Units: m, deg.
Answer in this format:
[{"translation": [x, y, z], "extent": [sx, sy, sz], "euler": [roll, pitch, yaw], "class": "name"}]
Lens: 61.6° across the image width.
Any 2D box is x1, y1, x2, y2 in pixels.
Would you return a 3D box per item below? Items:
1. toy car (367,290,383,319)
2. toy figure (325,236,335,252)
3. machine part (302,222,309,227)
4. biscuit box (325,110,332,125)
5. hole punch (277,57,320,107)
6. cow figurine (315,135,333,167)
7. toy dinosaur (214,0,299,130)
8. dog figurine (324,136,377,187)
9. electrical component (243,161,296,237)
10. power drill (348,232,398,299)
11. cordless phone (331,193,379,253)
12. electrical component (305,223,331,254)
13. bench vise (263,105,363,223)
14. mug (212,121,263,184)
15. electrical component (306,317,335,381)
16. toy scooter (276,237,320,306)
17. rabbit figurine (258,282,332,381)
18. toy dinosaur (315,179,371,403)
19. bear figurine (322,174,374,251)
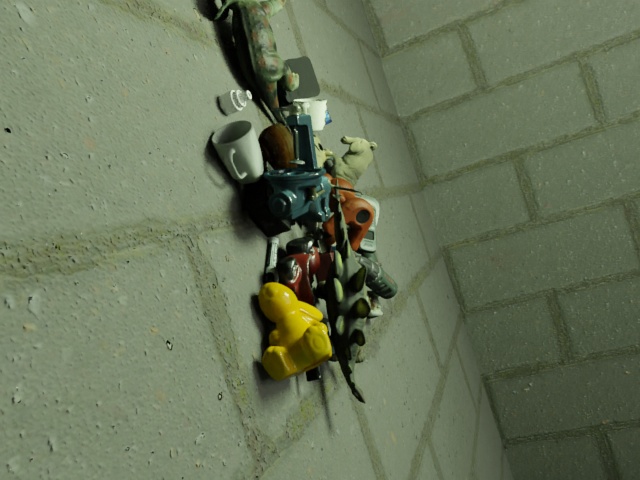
[{"translation": [0.122, 0.169, 1.474], "extent": [0.201, 0.056, 0.073], "euler": [32, 44, -61], "class": "toy car"}, {"translation": [0.040, 0.029, 1.382], "extent": [0.064, 0.058, 0.154], "euler": [88, -5, -60], "class": "toy figure"}, {"translation": [-0.056, -0.100, 1.264], "extent": [0.138, 0.039, 0.084], "euler": [60, 29, -34], "class": "machine part"}, {"translation": [-0.025, -0.335, 1.498], "extent": [0.059, 0.063, 0.203], "euler": [68, 20, -11], "class": "biscuit box"}, {"translation": [-0.079, -0.411, 1.412], "extent": [0.116, 0.092, 0.142], "euler": [-23, 101, -35], "class": "hole punch"}, {"translation": [-0.024, -0.203, 1.365], "extent": [0.127, 0.085, 0.195], "euler": [48, 28, -36], "class": "cow figurine"}, {"translation": [-0.144, -0.431, 1.209], "extent": [0.192, 0.131, 0.404], "euler": [-36, 112, -56], "class": "toy dinosaur"}, {"translation": [0.096, -0.192, 1.552], "extent": [0.121, 0.172, 0.191], "euler": [35, 33, -42], "class": "dog figurine"}, {"translation": [-0.100, -0.075, 1.102], "extent": [0.134, 0.058, 0.115], "euler": [51, 32, -45], "class": "electrical component"}, {"translation": [0.132, 0.051, 1.489], "extent": [0.231, 0.086, 0.207], "euler": [45, 13, -40], "class": "power drill"}, {"translation": [0.085, -0.039, 1.431], "extent": [0.184, 0.147, 0.088], "euler": [-89, -165, -44], "class": "cordless phone"}, {"translation": [-0.002, -0.003, 1.312], "extent": [0.102, 0.045, 0.078], "euler": [3, 69, -69], "class": "electrical component"}, {"translation": [-0.030, -0.144, 1.057], "extent": [0.223, 0.129, 0.240], "euler": [-23, 115, -50], "class": "bench vise"}, {"translation": [-0.147, -0.153, 1.014], "extent": [0.110, 0.081, 0.107], "euler": [-91, 163, -48], "class": "mug"}, {"translation": [-0.012, 0.217, 1.066], "extent": [0.047, 0.075, 0.119], "euler": [28, 44, -61], "class": "electrical component"}, {"translation": [-0.041, 0.079, 1.105], "extent": [0.184, 0.075, 0.135], "euler": [-60, 138, -67], "class": "toy scooter"}, {"translation": [-0.047, 0.153, 0.984], "extent": [0.173, 0.122, 0.162], "euler": [57, 15, 13], "class": "rabbit figurine"}, {"translation": [0.055, 0.110, 1.161], "extent": [0.198, 0.105, 0.471], "euler": [111, -28, -69], "class": "toy dinosaur"}, {"translation": [0.050, -0.080, 1.348], "extent": [0.120, 0.132, 0.196], "euler": [34, 6, -35], "class": "bear figurine"}]
